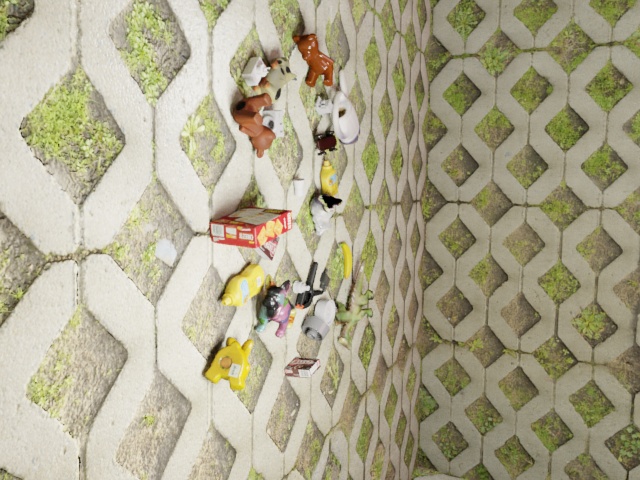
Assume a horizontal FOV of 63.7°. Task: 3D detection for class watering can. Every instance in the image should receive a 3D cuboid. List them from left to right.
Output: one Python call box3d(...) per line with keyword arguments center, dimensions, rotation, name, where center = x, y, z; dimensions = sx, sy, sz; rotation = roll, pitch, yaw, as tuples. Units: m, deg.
box3d(center=(0.108, -0.559, 2.233), dimensions=(0.220, 0.104, 0.356), rotation=(61, 31, -49), name="watering can")

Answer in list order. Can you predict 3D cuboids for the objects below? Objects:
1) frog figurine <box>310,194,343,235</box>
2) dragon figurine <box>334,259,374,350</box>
box3d(center=(0.006, -0.106, 2.099), dimensions=(0.156, 0.122, 0.140), rotation=(-60, -177, 39), name="frog figurine")
box3d(center=(0.141, 0.302, 2.394), dimensions=(0.244, 0.122, 0.409), rotation=(-7, 98, -56), name="dragon figurine")
